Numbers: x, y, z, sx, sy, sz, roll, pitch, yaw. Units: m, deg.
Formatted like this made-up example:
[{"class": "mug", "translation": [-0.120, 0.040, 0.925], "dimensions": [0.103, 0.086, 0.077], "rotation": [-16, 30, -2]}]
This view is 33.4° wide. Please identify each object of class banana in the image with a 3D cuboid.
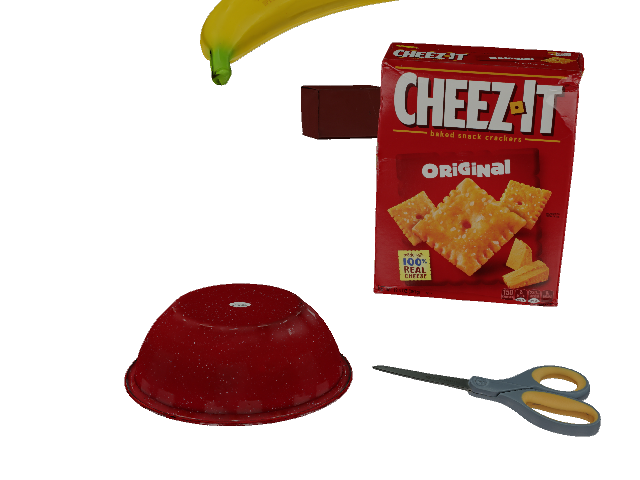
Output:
[{"class": "banana", "translation": [0.001, -0.143, 0.641], "dimensions": [0.197, 0.070, 0.037], "rotation": [-29, -29, -25]}]

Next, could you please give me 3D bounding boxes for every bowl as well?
[{"class": "bowl", "translation": [-0.057, 0.070, 0.748], "dimensions": [0.162, 0.055, 0.162], "rotation": [0, 17, 0]}]

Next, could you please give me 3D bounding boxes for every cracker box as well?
[{"class": "cracker box", "translation": [0.132, -0.054, 0.915], "dimensions": [0.164, 0.214, 0.072], "rotation": [5, 24, 10]}]

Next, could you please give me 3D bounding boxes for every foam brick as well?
[{"class": "foam brick", "translation": [0.024, -0.131, 1.085], "dimensions": [0.078, 0.051, 0.053], "rotation": [-3, 13, -19]}]

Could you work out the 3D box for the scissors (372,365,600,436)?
[{"class": "scissors", "translation": [0.157, 0.125, 0.965], "dimensions": [0.202, 0.016, 0.096], "rotation": [18, 31, 20]}]
